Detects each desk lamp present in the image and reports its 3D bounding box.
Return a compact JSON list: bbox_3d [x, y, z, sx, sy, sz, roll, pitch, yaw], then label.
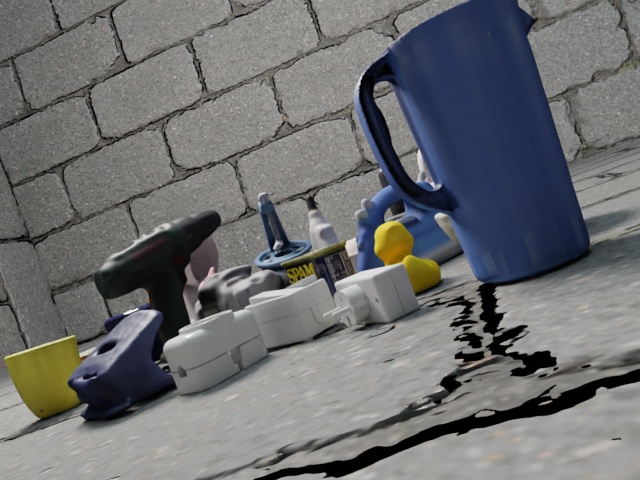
[{"bbox_3d":[-0.317,0.103,1.308,0.202,0.213,0.118,-20,1,22],"label":"desk lamp"}]

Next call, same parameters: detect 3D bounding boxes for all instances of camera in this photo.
[{"bbox_3d":[-0.084,0.078,0.779,0.142,0.101,0.137,-20,0,43],"label":"camera"}]

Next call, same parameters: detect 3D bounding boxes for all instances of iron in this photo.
[{"bbox_3d":[0.118,-0.020,0.856,0.118,0.141,0.259,-20,0,44],"label":"iron"}]

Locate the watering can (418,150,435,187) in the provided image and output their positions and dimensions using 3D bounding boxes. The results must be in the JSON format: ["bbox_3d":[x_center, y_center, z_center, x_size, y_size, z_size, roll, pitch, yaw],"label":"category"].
[{"bbox_3d":[0.236,-0.093,0.990,0.101,0.194,0.172,-21,1,-36],"label":"watering can"}]

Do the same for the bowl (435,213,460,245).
[{"bbox_3d":[0.231,-0.026,0.707,0.167,0.075,0.167,-21,0,0],"label":"bowl"}]

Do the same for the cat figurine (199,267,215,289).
[{"bbox_3d":[-0.211,0.115,1.170,0.067,0.118,0.127,-21,0,-12],"label":"cat figurine"}]

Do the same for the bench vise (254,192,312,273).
[{"bbox_3d":[-0.094,0.017,1.181,0.122,0.220,0.207,-21,0,-26],"label":"bench vise"}]

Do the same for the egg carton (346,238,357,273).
[{"bbox_3d":[0.091,0.027,1.245,0.151,0.069,0.107,-21,0,-42],"label":"egg carton"}]

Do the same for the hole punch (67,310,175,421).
[{"bbox_3d":[-0.214,0.133,0.616,0.108,0.091,0.101,-20,0,44],"label":"hole punch"}]

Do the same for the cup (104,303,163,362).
[{"bbox_3d":[-0.292,0.158,0.949,0.091,0.095,0.118,-20,0,4],"label":"cup"}]

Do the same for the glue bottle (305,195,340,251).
[{"bbox_3d":[0.009,0.004,0.999,0.037,0.173,0.078,-21,1,-24],"label":"glue bottle"}]

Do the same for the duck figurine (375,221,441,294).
[{"bbox_3d":[0.093,0.020,0.671,0.077,0.086,0.104,-21,0,-5],"label":"duck figurine"}]

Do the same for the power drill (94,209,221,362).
[{"bbox_3d":[-0.226,0.073,0.911,0.230,0.208,0.075,-21,1,-40],"label":"power drill"}]

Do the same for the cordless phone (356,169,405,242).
[{"bbox_3d":[0.131,-0.049,1.140,0.147,0.185,0.094,-20,0,-1],"label":"cordless phone"}]
